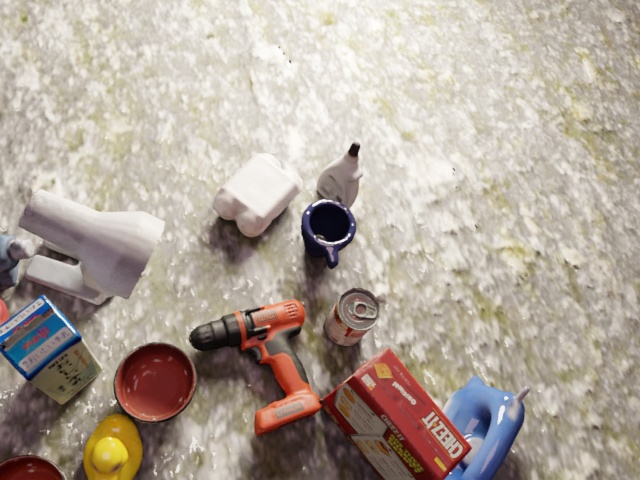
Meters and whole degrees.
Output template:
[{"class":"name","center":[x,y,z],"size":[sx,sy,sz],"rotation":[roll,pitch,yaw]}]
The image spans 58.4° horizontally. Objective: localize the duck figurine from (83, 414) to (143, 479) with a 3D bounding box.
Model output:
[{"class":"duck figurine","center":[-0.279,0.284,0.765],"size":[0.077,0.086,0.104],"rotation":[5,65,-11]}]

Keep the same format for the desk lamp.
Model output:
[{"class":"desk lamp","center":[-0.323,0.015,0.807],"size":[0.203,0.213,0.118],"rotation":[19,63,-4]}]

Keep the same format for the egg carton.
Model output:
[{"class":"egg carton","center":[-0.106,-0.079,0.982],"size":[0.107,0.069,0.150],"rotation":[37,63,5]}]

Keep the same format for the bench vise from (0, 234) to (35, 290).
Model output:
[{"class":"bench vise","center":[-0.511,-0.004,0.768],"size":[0.208,0.219,0.121],"rotation":[-20,71,-20]}]

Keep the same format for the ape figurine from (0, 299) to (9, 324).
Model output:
[{"class":"ape figurine","center":[-0.477,0.111,0.795],"size":[0.078,0.092,0.076],"rotation":[-31,76,-24]}]

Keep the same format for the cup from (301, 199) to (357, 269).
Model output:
[{"class":"cup","center":[0.009,0.003,0.957],"size":[0.092,0.095,0.117],"rotation":[-2,66,-14]}]

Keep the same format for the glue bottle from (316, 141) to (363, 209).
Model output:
[{"class":"glue bottle","center":[0.042,-0.115,0.975],"size":[0.037,0.173,0.078],"rotation":[-37,78,-25]}]

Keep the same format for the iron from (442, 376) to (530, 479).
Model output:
[{"class":"iron","center":[0.224,0.321,0.834],"size":[0.118,0.141,0.259],"rotation":[35,63,5]}]
